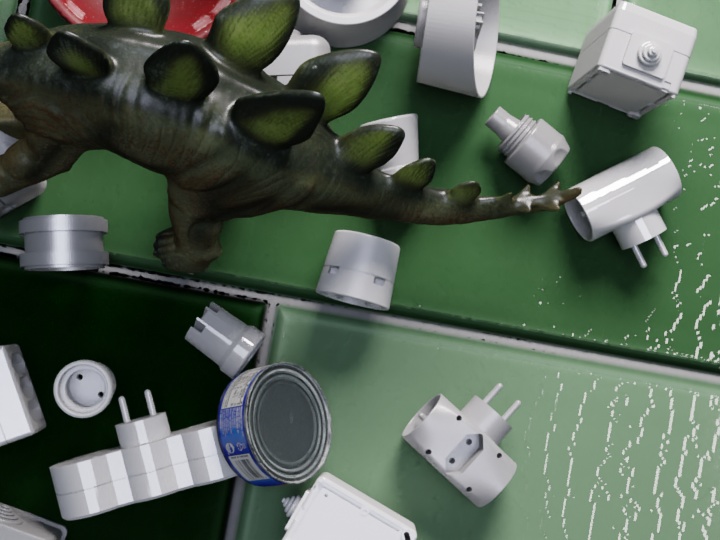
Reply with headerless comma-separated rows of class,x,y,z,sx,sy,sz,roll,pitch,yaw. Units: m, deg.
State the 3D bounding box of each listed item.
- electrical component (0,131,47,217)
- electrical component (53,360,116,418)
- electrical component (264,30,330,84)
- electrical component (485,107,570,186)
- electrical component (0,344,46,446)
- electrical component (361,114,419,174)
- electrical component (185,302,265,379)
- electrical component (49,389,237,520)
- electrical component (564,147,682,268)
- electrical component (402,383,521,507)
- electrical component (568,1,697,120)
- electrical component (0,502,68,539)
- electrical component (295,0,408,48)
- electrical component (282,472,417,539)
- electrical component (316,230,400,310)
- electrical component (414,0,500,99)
electrical component,-0.268,-0.089,0.764,0.059,0.054,0.095,-30,91,-6
electrical component,-0.195,0.084,0.768,0.040,0.046,0.040,0,88,-5
electrical component,-0.069,-0.141,0.785,0.095,0.054,0.059,-3,88,-5
electrical component,0.123,-0.096,0.806,0.062,0.043,0.043,39,85,-2
electrical component,-0.273,0.096,0.760,0.077,0.047,0.065,-19,90,-6
electrical component,0.028,-0.079,0.799,0.044,0.044,0.065,-13,94,-6
electrical component,-0.099,0.050,0.783,0.046,0.040,0.040,36,85,2
electrical component,-0.152,0.123,0.768,0.138,0.052,0.073,-14,89,-6
electrical component,0.206,-0.041,0.812,0.077,0.043,0.079,-27,90,-6
electrical component,0.085,0.120,0.794,0.077,0.043,0.079,43,85,-3
electrical component,0.202,-0.157,0.789,0.062,0.096,0.061,20,85,-4
electrical component,-0.267,0.212,0.757,0.100,0.048,0.099,21,86,-4
electrical component,-0.012,-0.224,0.790,0.108,0.060,0.108,0,88,-5
electrical component,-0.014,0.189,0.777,0.096,0.061,0.061,30,85,4
electrical component,0.000,0.000,0.786,0.055,0.055,0.047,15,83,-5
electrical component,0.073,-0.177,0.780,0.064,0.099,0.099,8,87,1
